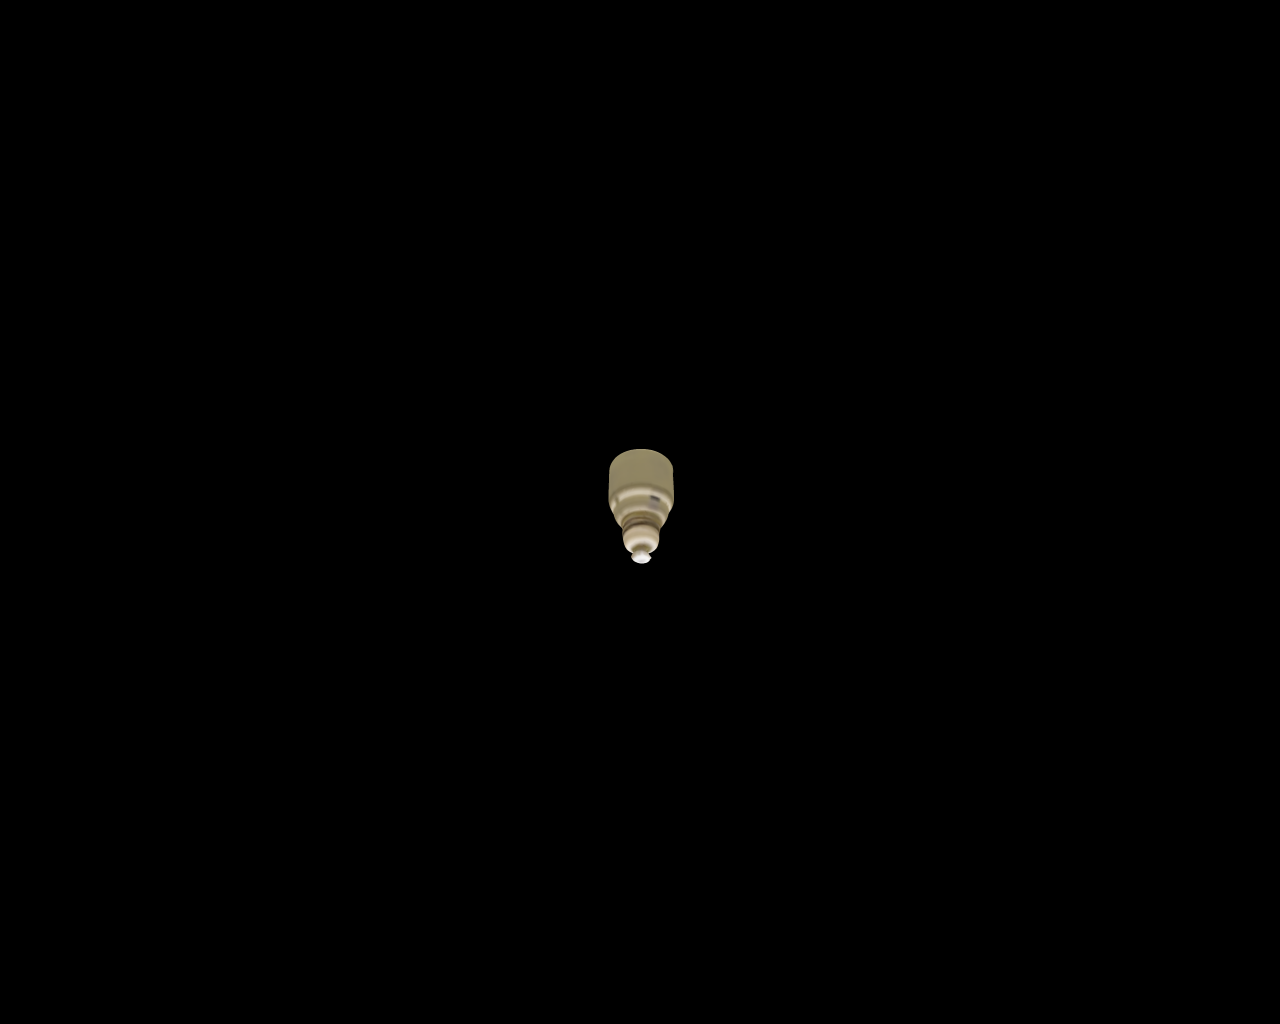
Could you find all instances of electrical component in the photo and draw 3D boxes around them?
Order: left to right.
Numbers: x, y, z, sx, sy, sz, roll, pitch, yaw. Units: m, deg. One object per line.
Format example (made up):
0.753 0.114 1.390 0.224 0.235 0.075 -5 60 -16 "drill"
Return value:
0.001 -0.003 0.650 0.040 0.078 0.040 0 -36 0 "electrical component"
